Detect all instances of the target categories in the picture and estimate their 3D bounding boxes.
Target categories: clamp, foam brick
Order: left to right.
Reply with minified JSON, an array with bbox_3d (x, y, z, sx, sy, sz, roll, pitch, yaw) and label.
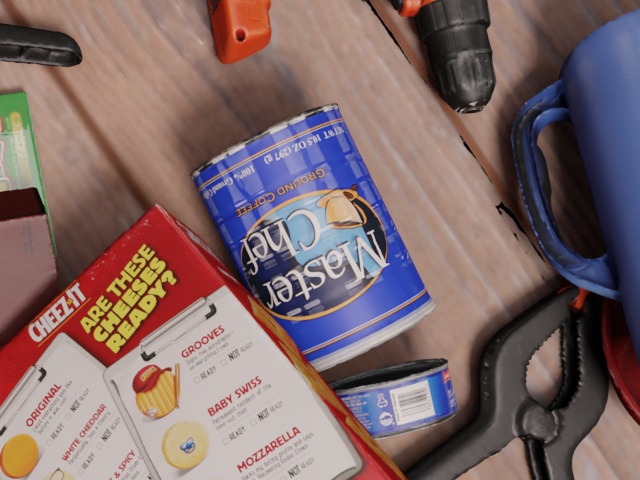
[{"bbox_3d":[-0.234,-0.122,0.648,0.171,0.039,0.120,43,60,0],"label":"clamp"},{"bbox_3d":[-0.183,0.016,0.627,0.053,0.051,0.078,-10,112,-18],"label":"foam brick"},{"bbox_3d":[0.146,0.132,0.715,0.164,0.036,0.210,32,75,-10],"label":"clamp"}]

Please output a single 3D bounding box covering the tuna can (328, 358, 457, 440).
[{"bbox_3d":[0.042,0.100,0.669,0.086,0.086,0.034,-12,88,-15],"label":"tuna can"}]

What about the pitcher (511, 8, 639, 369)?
[{"bbox_3d":[0.227,-0.016,0.673,0.144,0.149,0.243,8,62,-26],"label":"pitcher"}]

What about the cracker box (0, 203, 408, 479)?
[{"bbox_3d":[-0.075,0.112,0.573,0.164,0.072,0.214,-43,62,0],"label":"cracker box"}]

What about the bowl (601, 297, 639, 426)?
[{"bbox_3d":[0.256,0.086,0.720,0.162,0.055,0.162,5,60,-10],"label":"bowl"}]

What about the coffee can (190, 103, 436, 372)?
[{"bbox_3d":[-0.004,0.001,0.660,0.102,0.103,0.140,-26,90,-15],"label":"coffee can"}]

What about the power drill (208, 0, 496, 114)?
[{"bbox_3d":[0.021,-0.165,0.709,0.187,0.057,0.184,-9,82,-17],"label":"power drill"}]
